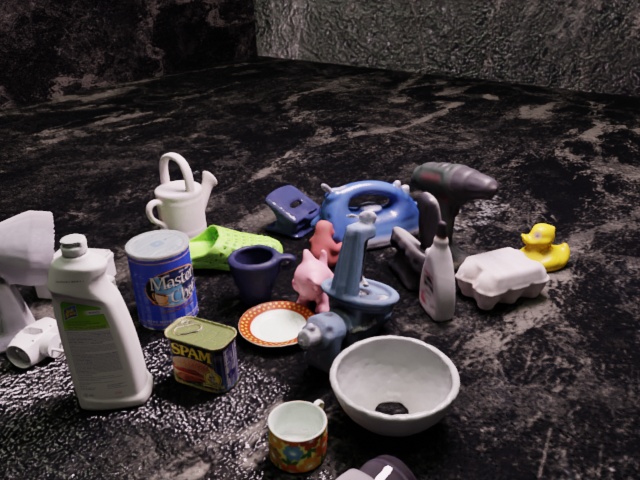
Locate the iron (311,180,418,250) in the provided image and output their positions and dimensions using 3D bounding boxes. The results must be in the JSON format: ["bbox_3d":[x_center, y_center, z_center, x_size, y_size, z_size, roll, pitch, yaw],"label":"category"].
[{"bbox_3d":[0.113,-0.068,1.221,0.259,0.141,0.118,-9,28,-16],"label":"iron"}]

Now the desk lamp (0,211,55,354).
[{"bbox_3d":[-0.507,0.065,0.900,0.204,0.214,0.117,-15,30,-25],"label":"desk lamp"}]

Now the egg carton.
[{"bbox_3d":[0.324,0.067,1.024,0.150,0.069,0.107,-12,29,-21],"label":"egg carton"}]

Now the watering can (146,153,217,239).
[{"bbox_3d":[-0.300,-0.098,1.239,0.100,0.194,0.173,7,28,16],"label":"watering can"}]

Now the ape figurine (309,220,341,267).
[{"bbox_3d":[0.010,0.004,1.137,0.077,0.092,0.076,20,34,36],"label":"ape figurine"}]

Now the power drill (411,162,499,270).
[{"bbox_3d":[0.255,-0.053,1.111,0.076,0.208,0.228,-13,29,-22],"label":"power drill"}]

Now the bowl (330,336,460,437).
[{"bbox_3d":[0.097,0.203,0.756,0.167,0.075,0.167,-1,27,1],"label":"bowl"}]

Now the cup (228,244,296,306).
[{"bbox_3d":[-0.101,0.066,1.015,0.118,0.095,0.091,-4,27,-5],"label":"cup"}]

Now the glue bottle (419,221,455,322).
[{"bbox_3d":[0.197,0.047,0.954,0.037,0.173,0.078,-10,28,-17],"label":"glue bottle"}]

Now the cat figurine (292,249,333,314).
[{"bbox_3d":[-0.008,0.064,0.989,0.067,0.118,0.128,7,28,16],"label":"cat figurine"}]

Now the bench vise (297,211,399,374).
[{"bbox_3d":[0.050,0.080,0.843,0.121,0.220,0.208,7,28,17],"label":"bench vise"}]

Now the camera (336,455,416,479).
[{"bbox_3d":[0.055,0.282,0.573,0.142,0.101,0.137,20,33,35],"label":"camera"}]

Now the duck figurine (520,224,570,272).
[{"bbox_3d":[0.436,0.010,1.116,0.104,0.086,0.077,-2,27,-1],"label":"duck figurine"}]

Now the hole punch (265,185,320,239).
[{"bbox_3d":[-0.058,-0.066,1.281,0.100,0.091,0.109,15,31,29],"label":"hole punch"}]

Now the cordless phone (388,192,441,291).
[{"bbox_3d":[0.188,-0.013,1.061,0.094,0.185,0.147,-10,28,-17],"label":"cordless phone"}]
